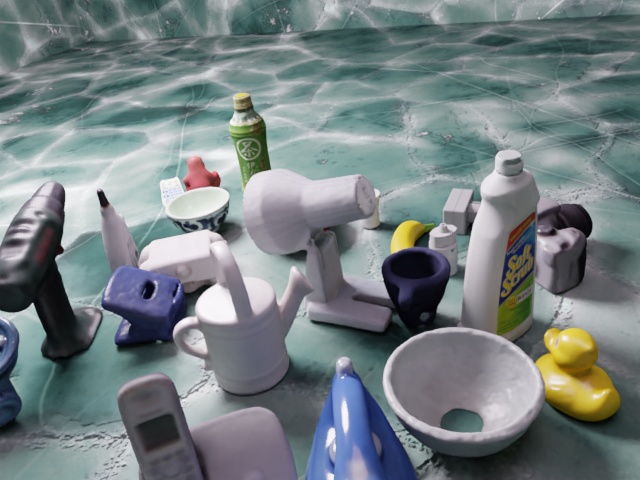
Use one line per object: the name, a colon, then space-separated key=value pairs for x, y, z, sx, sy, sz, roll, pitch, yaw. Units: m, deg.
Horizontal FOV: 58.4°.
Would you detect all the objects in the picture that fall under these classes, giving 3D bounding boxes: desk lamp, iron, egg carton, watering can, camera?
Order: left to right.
egg carton: x=-0.222 y=0.040 z=0.938 sx=0.150 sy=0.069 sz=0.107 roll=-13 pitch=31 yaw=-8
watering can: x=-0.095 y=0.085 z=0.713 sx=0.173 sy=0.194 sz=0.100 roll=-31 pitch=38 yaw=-33
desk lamp: x=0.007 y=0.003 z=0.807 sx=0.202 sy=0.214 sz=0.118 roll=7 pitch=34 yaw=24
iron: x=0.033 y=0.197 z=0.549 sx=0.118 sy=0.142 sz=0.258 roll=-8 pitch=31 yaw=0
camera: x=0.352 y=-0.010 z=0.861 sx=0.137 sy=0.101 sz=0.142 roll=-19 pitch=33 yaw=-18

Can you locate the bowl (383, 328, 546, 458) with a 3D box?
bowl: x=0.153 y=0.175 z=0.623 sx=0.167 sy=0.075 sz=0.167 roll=-6 pitch=31 yaw=4

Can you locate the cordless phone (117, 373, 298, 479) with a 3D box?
cordless phone: x=-0.106 y=0.193 z=0.545 sx=0.148 sy=0.185 sz=0.094 roll=-19 pitch=33 yaw=-18

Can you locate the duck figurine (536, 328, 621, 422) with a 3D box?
duck figurine: x=0.287 y=0.141 z=0.638 sx=0.078 sy=0.086 sz=0.104 roll=-18 pitch=32 yaw=-17

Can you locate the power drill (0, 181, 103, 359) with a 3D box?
power drill: x=-0.387 y=0.051 z=0.821 sx=0.075 sy=0.209 sz=0.229 roll=-8 pitch=31 yaw=0

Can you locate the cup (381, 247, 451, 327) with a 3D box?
cup: x=0.128 y=0.078 z=0.772 sx=0.091 sy=0.095 sz=0.118 roll=4 pitch=33 yaw=19

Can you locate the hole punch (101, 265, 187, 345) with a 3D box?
hole punch: x=-0.255 y=0.089 z=0.843 sx=0.101 sy=0.091 sz=0.108 roll=-7 pitch=31 yaw=2

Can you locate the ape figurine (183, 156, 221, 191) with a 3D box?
ape figurine: x=-0.255 y=-0.136 z=1.216 sx=0.077 sy=0.092 sz=0.076 roll=-4 pitch=31 yaw=6

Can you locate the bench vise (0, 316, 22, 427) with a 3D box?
bench vise: x=-0.473 y=0.118 z=0.719 sx=0.206 sy=0.220 sz=0.122 roll=11 pitch=36 yaw=28

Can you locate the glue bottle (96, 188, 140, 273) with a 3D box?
glue bottle: x=-0.334 y=-0.007 z=0.939 sx=0.037 sy=0.173 sz=0.078 roll=-10 pitch=31 yaw=-3
